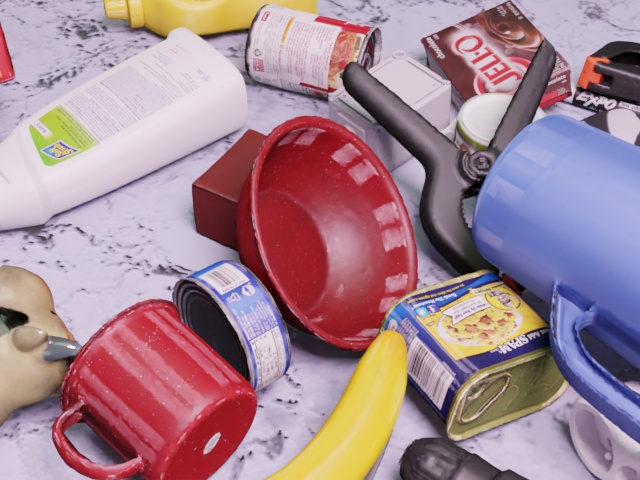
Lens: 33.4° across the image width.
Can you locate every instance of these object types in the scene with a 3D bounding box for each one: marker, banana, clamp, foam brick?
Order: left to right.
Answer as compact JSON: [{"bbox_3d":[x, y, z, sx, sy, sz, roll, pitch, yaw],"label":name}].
[{"bbox_3d":[-0.052,-0.035,0.794,0.053,0.051,0.078,24,48,20],"label":"foam brick"},{"bbox_3d":[-0.010,0.124,0.603,0.197,0.037,0.069,-30,88,-29],"label":"banana"},{"bbox_3d":[0.122,-0.055,0.774,0.164,0.036,0.210,-15,70,-9],"label":"clamp"},{"bbox_3d":[0.238,-0.120,0.918,0.121,0.020,0.020,21,47,19],"label":"marker"},{"bbox_3d":[0.307,-0.141,0.918,0.171,0.039,0.120,-13,36,-24],"label":"clamp"}]

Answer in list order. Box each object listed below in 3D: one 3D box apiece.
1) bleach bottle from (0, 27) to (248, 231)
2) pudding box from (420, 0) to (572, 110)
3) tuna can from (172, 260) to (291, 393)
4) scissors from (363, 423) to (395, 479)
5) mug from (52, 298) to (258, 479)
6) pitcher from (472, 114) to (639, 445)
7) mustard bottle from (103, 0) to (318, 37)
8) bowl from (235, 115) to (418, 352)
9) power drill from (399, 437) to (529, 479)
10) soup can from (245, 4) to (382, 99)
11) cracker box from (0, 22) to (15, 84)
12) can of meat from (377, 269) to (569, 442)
[{"bbox_3d":[-0.182,-0.079,0.828,0.250,0.068,0.103,-31,52,-27],"label":"bleach bottle"},{"bbox_3d":[0.150,-0.149,0.916,0.090,0.039,0.113,-24,46,-4],"label":"pudding box"},{"bbox_3d":[-0.056,0.056,0.672,0.033,0.086,0.086,-27,51,-30],"label":"tuna can"},{"bbox_3d":[-0.018,0.173,0.601,0.096,0.016,0.201,8,43,7],"label":"scissors"},{"bbox_3d":[-0.099,0.099,0.621,0.082,0.093,0.117,38,42,25],"label":"mug"},{"bbox_3d":[0.205,0.027,0.630,0.243,0.145,0.149,35,19,33],"label":"pitcher"},{"bbox_3d":[-0.103,-0.226,0.987,0.191,0.058,0.096,-10,44,-13],"label":"mustard bottle"},{"bbox_3d":[-0.005,0.001,0.718,0.055,0.162,0.162,-21,28,39],"label":"bowl"},{"bbox_3d":[0.082,0.201,0.546,0.185,0.057,0.187,29,49,25],"label":"power drill"},{"bbox_3d":[-0.006,-0.159,0.914,0.102,0.068,0.068,15,45,14],"label":"soup can"},{"bbox_3d":[-0.365,-0.134,0.837,0.213,0.072,0.164,-20,23,-22],"label":"cracker box"},{"bbox_3d":[0.099,0.069,0.677,0.101,0.057,0.084,-14,44,-31],"label":"can of meat"}]
